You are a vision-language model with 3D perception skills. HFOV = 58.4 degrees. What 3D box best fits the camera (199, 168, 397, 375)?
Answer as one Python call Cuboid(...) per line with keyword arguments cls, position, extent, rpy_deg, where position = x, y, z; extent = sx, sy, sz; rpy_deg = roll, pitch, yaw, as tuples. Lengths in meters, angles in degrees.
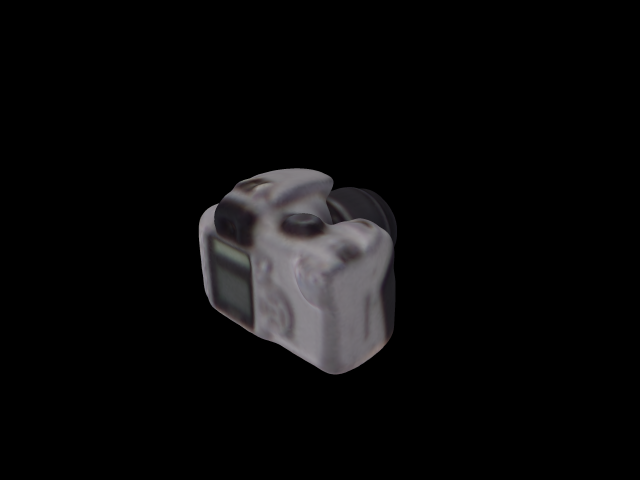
Cuboid(cls="camera", position=(0.004, 0.001, 0.400), extent=(0.142, 0.101, 0.137), rpy_deg=(22, 31, 40))
